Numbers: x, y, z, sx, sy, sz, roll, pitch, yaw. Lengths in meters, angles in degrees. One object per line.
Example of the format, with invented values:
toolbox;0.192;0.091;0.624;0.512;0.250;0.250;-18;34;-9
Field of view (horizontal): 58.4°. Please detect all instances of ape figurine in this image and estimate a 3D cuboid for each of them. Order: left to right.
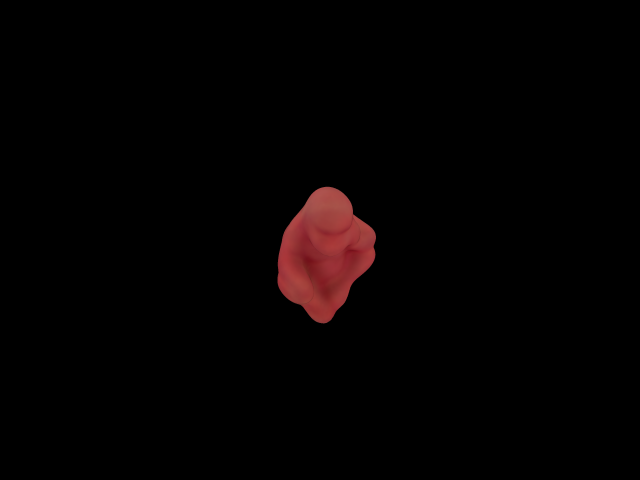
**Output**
ape figurine;0.004;0.001;0.400;0.078;0.092;0.076;-15;54;-11
